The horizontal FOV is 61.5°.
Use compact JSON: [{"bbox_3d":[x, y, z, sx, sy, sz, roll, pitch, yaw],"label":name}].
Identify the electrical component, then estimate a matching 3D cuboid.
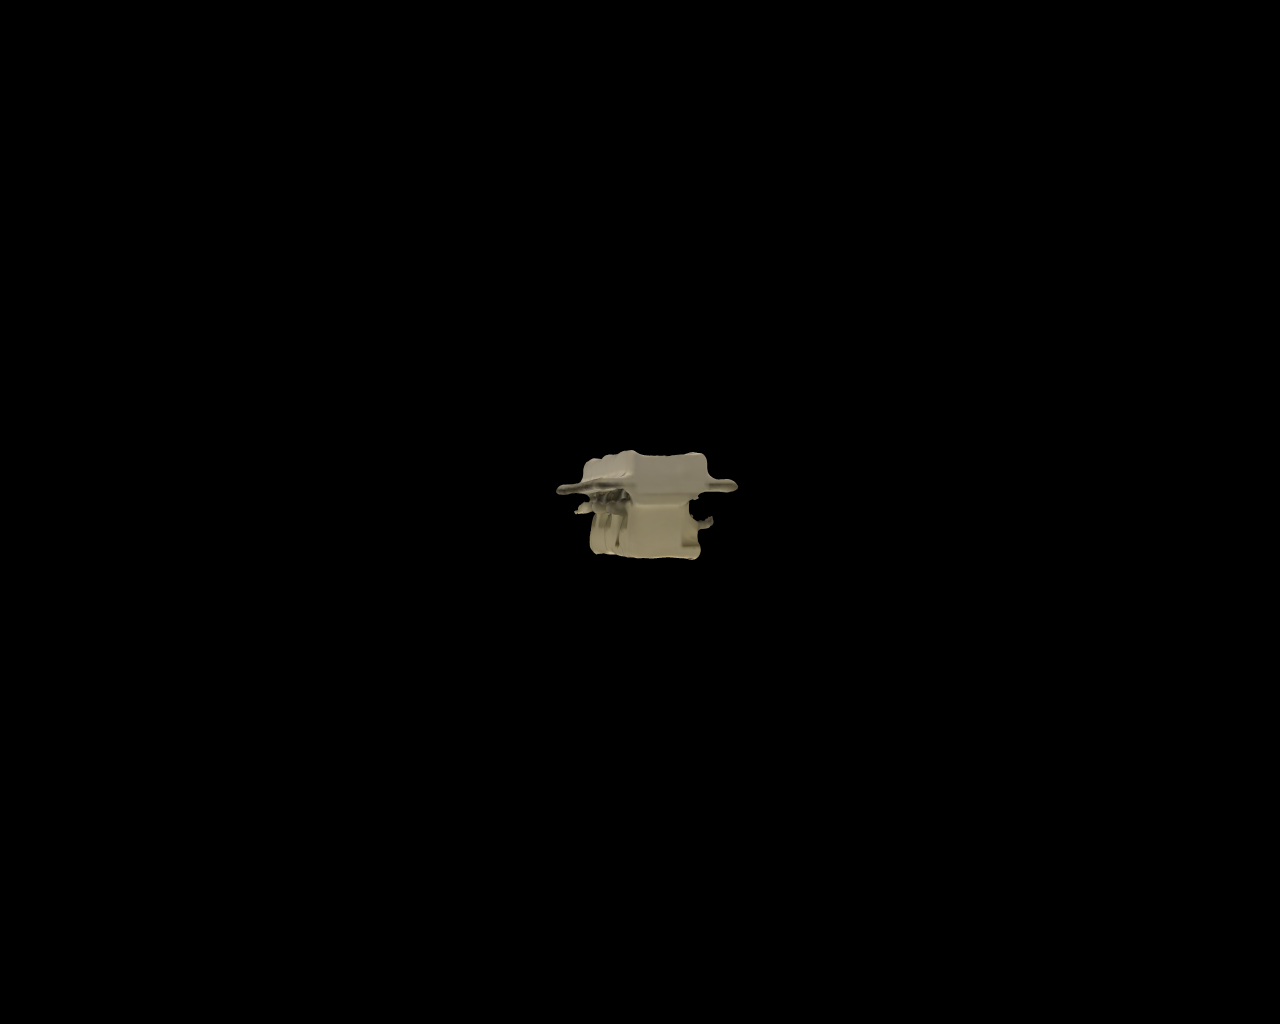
[{"bbox_3d":[0.001,-0.003,0.650,0.079,0.063,0.121,0,0,-15],"label":"electrical component"}]
